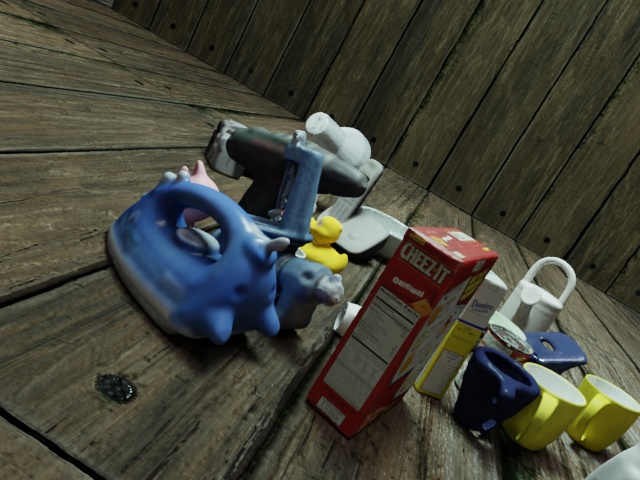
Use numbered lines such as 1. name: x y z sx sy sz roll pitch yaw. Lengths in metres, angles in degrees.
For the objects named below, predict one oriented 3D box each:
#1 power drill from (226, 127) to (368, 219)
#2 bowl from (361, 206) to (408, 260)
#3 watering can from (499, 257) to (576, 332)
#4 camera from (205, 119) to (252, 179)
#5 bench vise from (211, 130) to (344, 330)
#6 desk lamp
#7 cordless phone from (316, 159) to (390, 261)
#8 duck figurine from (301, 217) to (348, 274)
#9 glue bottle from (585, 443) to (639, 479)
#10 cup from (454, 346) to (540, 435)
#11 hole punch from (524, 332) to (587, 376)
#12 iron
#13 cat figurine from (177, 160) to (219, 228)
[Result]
1. power drill: -0.062 -0.051 0.804 0.229 0.208 0.076 37 17 27
2. bowl: 0.144 -0.004 1.275 0.167 0.074 0.167 27 15 -8
3. watering can: 0.446 0.126 1.176 0.101 0.194 0.173 32 15 9
4. camera: -0.173 -0.198 1.277 0.137 0.101 0.143 22 17 -26
5. bench vise: -0.030 -0.011 0.712 0.207 0.219 0.122 34 16 17
6. desk lamp: -0.004 -0.172 1.283 0.117 0.213 0.204 39 18 33
7. cordless phone: 0.089 -0.062 1.154 0.147 0.185 0.094 40 19 34
8. duck figurine: 0.009 0.004 0.988 0.104 0.086 0.078 33 16 15
9. glue bottle: 0.300 0.247 0.570 0.037 0.173 0.078 30 15 4
10. cup: 0.210 0.199 0.710 0.091 0.095 0.118 31 15 8
11. hole punch: 0.410 0.210 1.040 0.101 0.091 0.108 25 16 -16
12. iron: -0.140 -0.001 0.630 0.257 0.141 0.119 38 17 29
13. cat figurine: -0.180 -0.057 0.783 0.067 0.117 0.127 19 19 -34
